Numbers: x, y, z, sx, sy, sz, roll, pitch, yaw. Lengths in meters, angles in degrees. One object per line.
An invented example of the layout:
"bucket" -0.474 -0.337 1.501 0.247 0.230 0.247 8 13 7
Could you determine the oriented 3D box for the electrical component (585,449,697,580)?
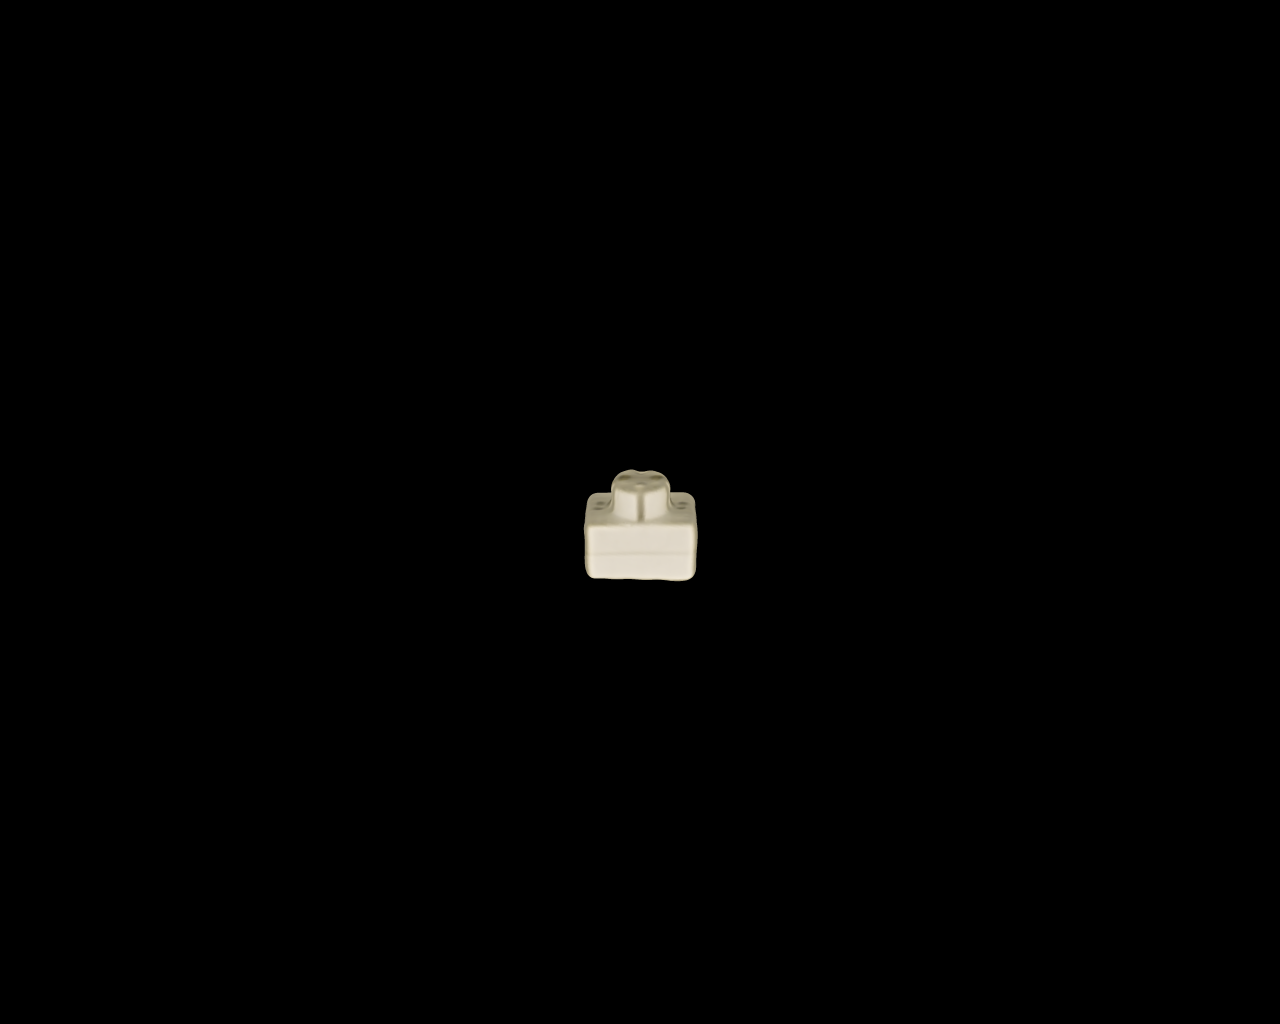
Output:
"electrical component" 0.001 -0.003 0.650 0.066 0.076 0.047 0 25 0
